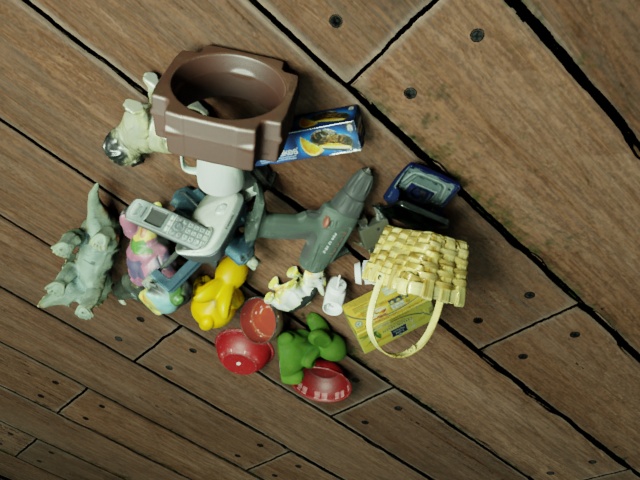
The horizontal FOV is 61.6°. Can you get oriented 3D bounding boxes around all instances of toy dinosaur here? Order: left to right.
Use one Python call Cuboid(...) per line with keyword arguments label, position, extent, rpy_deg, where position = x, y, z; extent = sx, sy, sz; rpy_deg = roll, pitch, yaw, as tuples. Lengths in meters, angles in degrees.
Cuboid(label="toy dinosaur", position=(-0.486, 0.022, 1.155), extent=(0.131, 0.192, 0.404), rpy_deg=(26, 115, -15))

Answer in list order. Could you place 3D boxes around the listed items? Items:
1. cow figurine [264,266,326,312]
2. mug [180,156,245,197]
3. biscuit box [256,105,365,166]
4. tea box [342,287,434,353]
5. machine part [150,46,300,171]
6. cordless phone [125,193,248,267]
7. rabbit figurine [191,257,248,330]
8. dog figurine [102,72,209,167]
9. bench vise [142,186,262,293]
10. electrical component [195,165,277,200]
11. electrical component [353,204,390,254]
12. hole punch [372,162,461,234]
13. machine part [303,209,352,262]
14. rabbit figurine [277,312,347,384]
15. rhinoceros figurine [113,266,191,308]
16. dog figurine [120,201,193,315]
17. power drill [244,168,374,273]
Cuboid(label="cow figurine", position=(-0.036, 0.107, 1.185), extent=(0.167, 0.068, 0.098), rpy_deg=(-30, 125, 36))
Cuboid(label="mug", position=(-0.179, -0.140, 0.900), extent=(0.110, 0.081, 0.107), rpy_deg=(13, 139, 3))
Cuboid(label="biscuit box", position=(-0.027, -0.178, 0.930), extent=(0.203, 0.063, 0.059), rpy_deg=(-7, 129, 17))
Cuboid(label="tea box", position=(0.143, 0.151, 1.124), extent=(0.170, 0.098, 0.068), rpy_deg=(-25, 127, -2))
Cuboid(label="machine part", position=(-0.142, -0.206, 0.833), extent=(0.201, 0.201, 0.087), rpy_deg=(13, 137, 0))
Cuboid(label="cordless phone", position=(-0.238, -0.045, 0.962), extent=(0.184, 0.146, 0.088), rpy_deg=(25, 150, -7))
Cuboid(label="rabbit figurine", position=(-0.221, 0.106, 1.186), extent=(0.122, 0.162, 0.173), rpy_deg=(34, 112, -3))
Cuboid(label="dog figurine", position=(-0.292, -0.179, 0.971), extent=(0.172, 0.121, 0.190), rpy_deg=(37, 141, -9))
Cuboid(label="bench vise", position=(-0.239, 0.020, 1.056), extent=(0.223, 0.240, 0.129), rpy_deg=(47, 159, -13))
Cuboid(label="electrical component", position=(-0.165, -0.134, 1.002), extent=(0.115, 0.058, 0.134), rpy_deg=(-23, 123, 26))
Cuboid(label="electrical component", position=(0.098, -0.021, 1.062), extent=(0.078, 0.045, 0.102), rpy_deg=(-31, 127, 0))
Cuboid(label="hole punch", position=(0.180, -0.073, 0.976), extent=(0.142, 0.092, 0.116), rpy_deg=(19, 168, -12))
Cuboid(label="machine part", position=(-0.002, -0.003, 1.100), extent=(0.084, 0.039, 0.138), rpy_deg=(-22, 125, 34))
Cuboid(label="rabbit figurine", position=(-0.018, 0.251, 1.304), extent=(0.170, 0.121, 0.158), rpy_deg=(-5, 126, -8))
Cuboid(label="rhinoceros figurine", position=(-0.396, 0.111, 1.268), extent=(0.190, 0.073, 0.112), rpy_deg=(1, 142, 8))
Cuboid(label="dog figurine", position=(-0.348, 0.027, 1.120), extent=(0.108, 0.192, 0.219), rpy_deg=(-25, 142, -26))
Cuboid(label="power drill", position=(-0.028, -0.050, 0.994), extent=(0.207, 0.086, 0.231), rpy_deg=(6, 122, -26))
